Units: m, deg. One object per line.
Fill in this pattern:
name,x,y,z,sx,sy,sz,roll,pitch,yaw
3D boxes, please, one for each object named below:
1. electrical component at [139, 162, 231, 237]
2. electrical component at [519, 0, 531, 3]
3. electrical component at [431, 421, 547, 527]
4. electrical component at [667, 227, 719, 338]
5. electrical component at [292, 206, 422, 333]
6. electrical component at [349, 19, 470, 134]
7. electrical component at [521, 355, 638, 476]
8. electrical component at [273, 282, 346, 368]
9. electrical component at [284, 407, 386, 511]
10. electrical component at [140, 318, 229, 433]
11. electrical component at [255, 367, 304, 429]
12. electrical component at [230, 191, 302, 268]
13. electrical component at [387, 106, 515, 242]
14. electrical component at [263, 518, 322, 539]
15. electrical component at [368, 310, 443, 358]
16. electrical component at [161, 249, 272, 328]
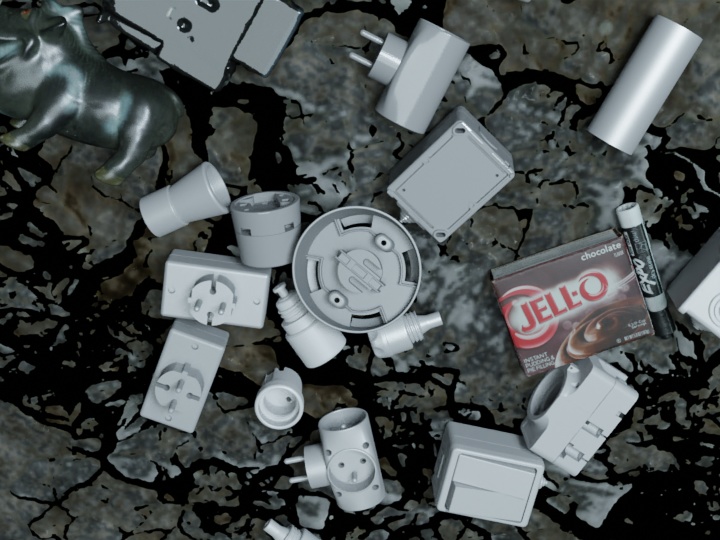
electrical component,-0.141,-0.053,0.853,0.065,0.044,0.044,-23,106,11
electrical component,0.103,-0.224,0.802,0.065,0.044,0.044,13,107,-10
electrical component,0.115,0.176,0.916,0.096,0.061,0.061,12,107,-4
electrical component,0.293,0.005,0.846,0.048,0.100,0.099,38,104,2
electrical component,0.000,0.000,0.852,0.099,0.064,0.099,0,90,7
electrical component,0.031,-0.156,0.821,0.079,0.043,0.077,25,105,-8
electrical component,0.180,0.116,0.904,0.056,0.050,0.089,32,104,-11
electrical component,-0.045,0.044,0.884,0.040,0.040,0.078,-32,105,9
electrical component,-0.024,0.165,0.920,0.079,0.044,0.077,-11,107,4
electrical component,-0.146,0.092,0.880,0.047,0.075,0.083,20,106,-7
electrical component,-0.066,0.106,0.900,0.040,0.046,0.040,0,107,0
electrical component,-0.073,-0.032,0.854,0.055,0.055,0.047,-5,111,1
electrical component,0.066,-0.072,0.842,0.062,0.061,0.096,43,110,-12
electrical component,-0.058,0.242,0.950,0.061,0.035,0.035,39,103,-9
electrical component,0.038,0.049,0.890,0.061,0.035,0.035,-18,107,3
electrical component,-0.116,0.021,0.858,0.083,0.075,0.047,8,107,-3
